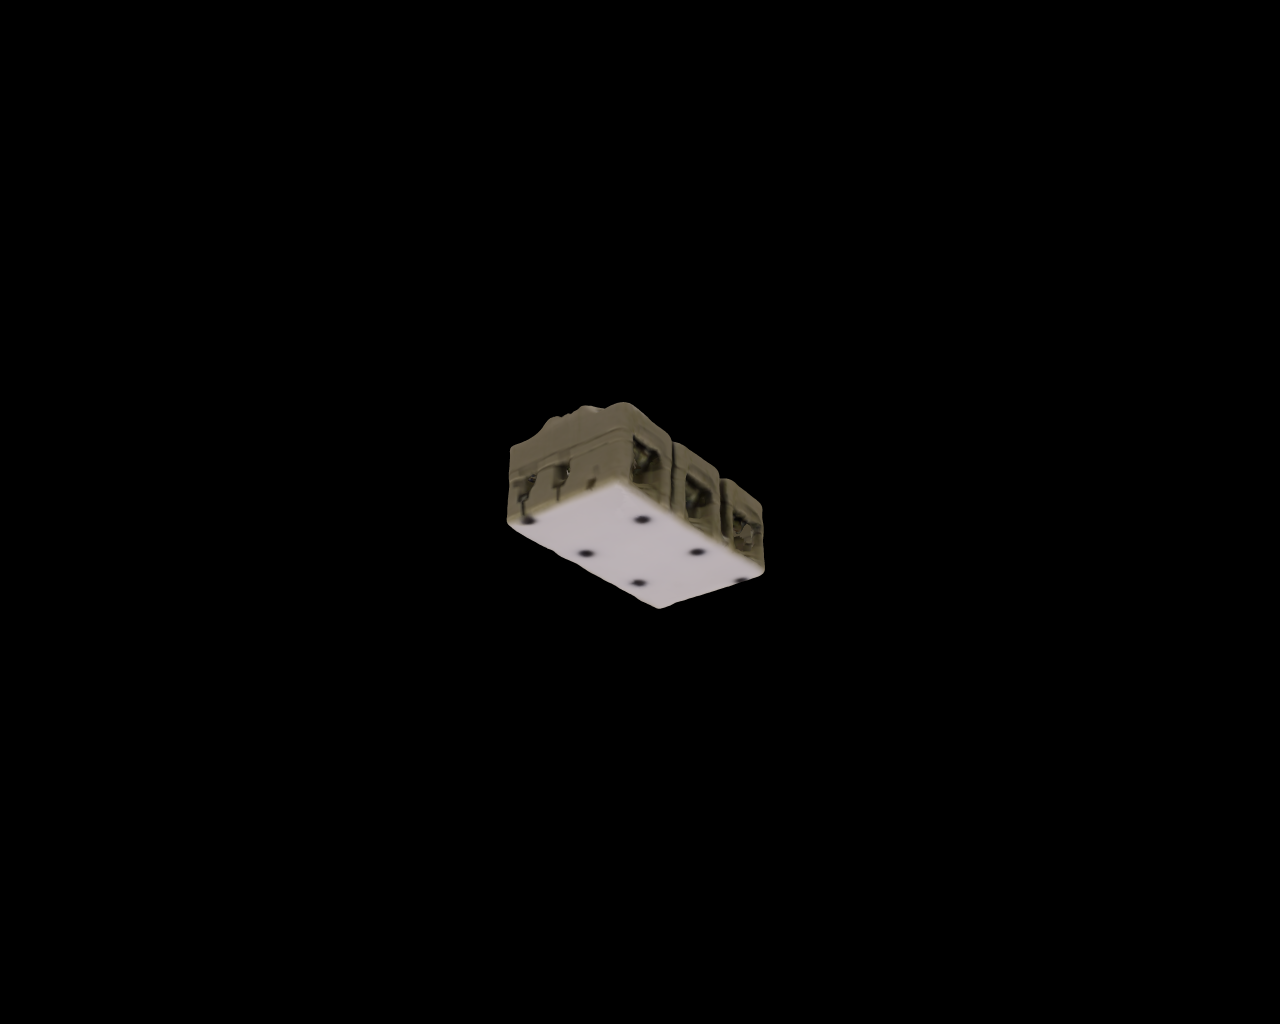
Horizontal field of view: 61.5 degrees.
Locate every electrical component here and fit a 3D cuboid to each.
[{"bbox_3d":[0.001,-0.003,0.650,0.089,0.062,0.150,-19,-34,31],"label":"electrical component"}]
